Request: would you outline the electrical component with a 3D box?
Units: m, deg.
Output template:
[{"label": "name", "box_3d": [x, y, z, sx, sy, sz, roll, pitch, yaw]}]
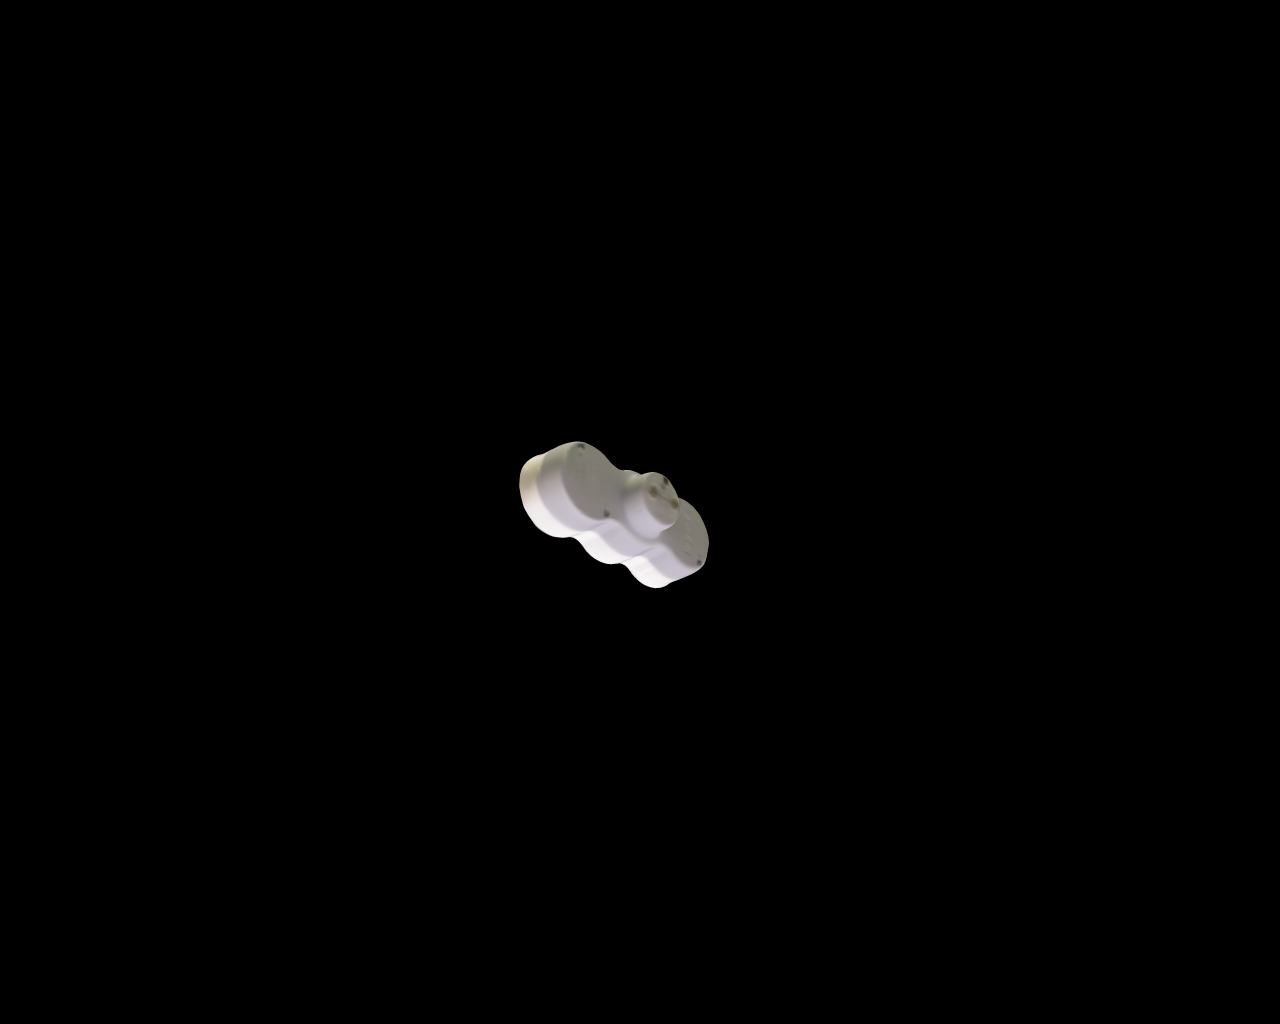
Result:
[{"label": "electrical component", "box_3d": [0.001, -0.003, 0.650, 0.073, 0.052, 0.138, -24, -38, 34]}]
